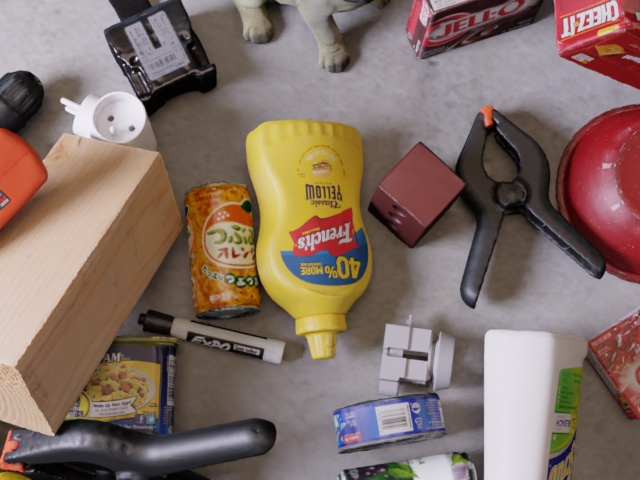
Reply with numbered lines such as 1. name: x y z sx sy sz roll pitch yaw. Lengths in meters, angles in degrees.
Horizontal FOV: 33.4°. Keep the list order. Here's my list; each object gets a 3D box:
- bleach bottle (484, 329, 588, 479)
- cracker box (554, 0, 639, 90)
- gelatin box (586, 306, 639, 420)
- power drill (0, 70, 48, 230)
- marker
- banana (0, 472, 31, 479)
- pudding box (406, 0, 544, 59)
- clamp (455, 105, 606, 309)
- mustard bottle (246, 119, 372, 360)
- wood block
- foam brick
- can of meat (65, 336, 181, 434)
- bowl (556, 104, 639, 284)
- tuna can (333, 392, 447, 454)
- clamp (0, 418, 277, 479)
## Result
1. bleach bottle: 0.161 0.197 0.820 0.068 0.102 0.251 0 83 29
2. cracker box: 0.268 -0.240 0.886 0.163 0.072 0.213 11 73 -39
3. gelatin box: 0.271 0.093 0.872 0.089 0.030 0.073 -32 81 -8
4. power drill: -0.267 -0.056 0.815 0.184 0.188 0.057 -48 117 -10
5. marker: -0.088 0.078 0.868 0.121 0.020 0.020 14 77 1
6. banana: -0.199 0.233 0.785 0.037 0.069 0.197 -15 122 18
7. pudding box: 0.133 -0.201 0.902 0.113 0.090 0.039 -21 78 -7
8. clamp: 0.151 -0.026 0.891 0.120 0.039 0.171 -20 72 -8
9. mustard bottle: -0.005 0.001 0.865 0.096 0.058 0.191 1 77 -29
10. wood block: -0.194 0.028 0.793 0.091 0.090 0.206 12 52 19
11. foam brick: 0.078 -0.035 0.870 0.053 0.078 0.051 43 78 7
12. can of meat: -0.163 0.119 0.838 0.102 0.057 0.084 1 80 -1
13. bowl: 0.283 -0.046 0.891 0.162 0.055 0.162 0 77 -2
14. tuna can: 0.053 0.142 0.825 0.086 0.086 0.034 -8 76 -4
15. clamp: -0.126 0.160 0.774 0.210 0.165 0.036 11 52 -3
